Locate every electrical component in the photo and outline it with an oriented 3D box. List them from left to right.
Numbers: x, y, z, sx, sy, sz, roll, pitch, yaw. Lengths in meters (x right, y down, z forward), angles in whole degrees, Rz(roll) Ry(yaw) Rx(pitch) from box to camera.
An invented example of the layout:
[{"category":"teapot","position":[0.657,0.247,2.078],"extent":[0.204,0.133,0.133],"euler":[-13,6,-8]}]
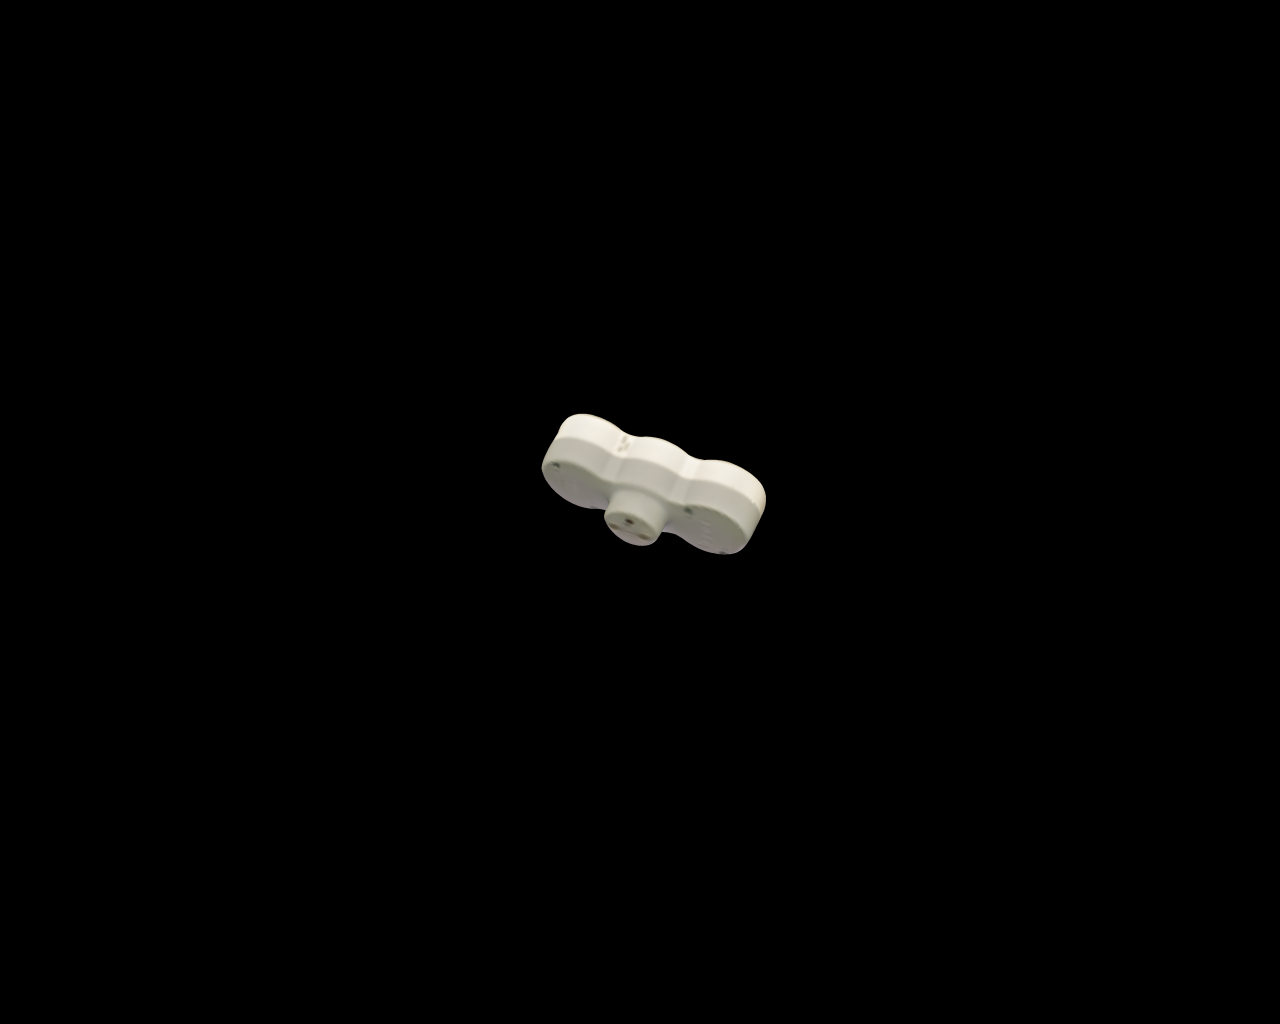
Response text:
[{"category":"electrical component","position":[0.001,-0.003,0.650],"extent":[0.138,0.074,0.052],"euler":[20,-31,13]}]
